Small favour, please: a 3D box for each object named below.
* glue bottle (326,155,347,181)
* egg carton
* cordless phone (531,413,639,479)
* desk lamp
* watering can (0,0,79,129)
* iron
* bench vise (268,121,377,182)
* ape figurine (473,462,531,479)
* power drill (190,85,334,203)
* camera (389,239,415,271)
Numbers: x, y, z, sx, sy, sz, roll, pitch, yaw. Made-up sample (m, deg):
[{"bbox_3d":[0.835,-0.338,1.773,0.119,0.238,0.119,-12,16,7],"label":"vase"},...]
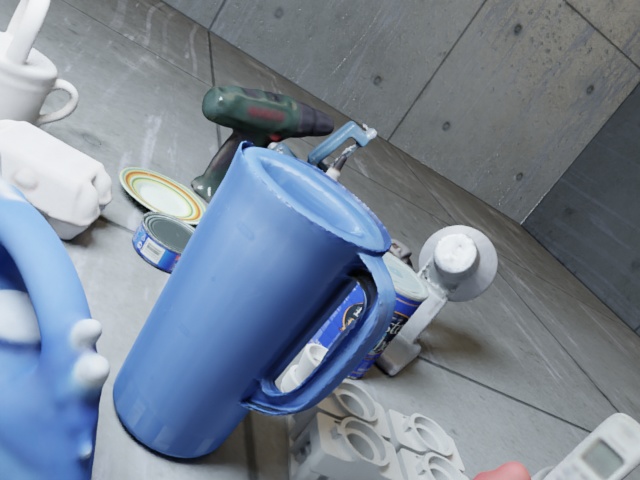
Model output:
[{"bbox_3d":[-0.004,-0.072,0.979,0.078,0.173,0.037,19,24,-40],"label":"glue bottle"},{"bbox_3d":[-0.301,-0.067,0.611,0.150,0.069,0.107,30,19,-15],"label":"egg carton"},{"bbox_3d":[0.301,0.288,0.602,0.147,0.185,0.094,45,21,28],"label":"cordless phone"},{"bbox_3d":[0.165,0.074,0.848,0.117,0.213,0.204,41,19,16],"label":"desk lamp"},{"bbox_3d":[-0.359,-0.199,0.641,0.100,0.194,0.173,46,21,29],"label":"watering can"},{"bbox_3d":[-0.195,0.058,0.375,0.257,0.141,0.119,44,20,25],"label":"iron"},{"bbox_3d":[-0.004,-0.148,1.091,0.208,0.219,0.121,25,21,-29],"label":"bench vise"},{"bbox_3d":[0.183,0.269,0.593,0.076,0.092,0.078,32,19,-10],"label":"ape figurine"},{"bbox_3d":[-0.107,-0.150,0.934,0.231,0.208,0.075,16,26,-45],"label":"power drill"},{"bbox_3d":[0.134,0.057,1.016,0.143,0.100,0.137,42,19,19],"label":"camera"}]
